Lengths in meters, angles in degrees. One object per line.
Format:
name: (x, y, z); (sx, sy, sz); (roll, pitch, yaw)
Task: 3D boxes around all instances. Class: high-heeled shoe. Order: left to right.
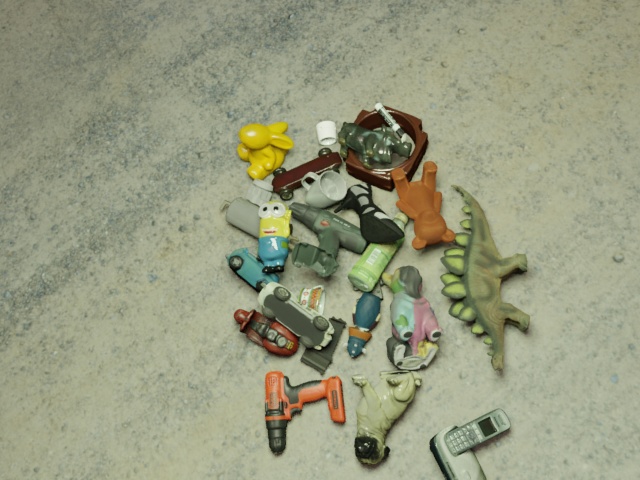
high-heeled shoe: (0.147, -0.073, 1.335); (0.145, 0.086, 0.249); (-34, 43, -30)

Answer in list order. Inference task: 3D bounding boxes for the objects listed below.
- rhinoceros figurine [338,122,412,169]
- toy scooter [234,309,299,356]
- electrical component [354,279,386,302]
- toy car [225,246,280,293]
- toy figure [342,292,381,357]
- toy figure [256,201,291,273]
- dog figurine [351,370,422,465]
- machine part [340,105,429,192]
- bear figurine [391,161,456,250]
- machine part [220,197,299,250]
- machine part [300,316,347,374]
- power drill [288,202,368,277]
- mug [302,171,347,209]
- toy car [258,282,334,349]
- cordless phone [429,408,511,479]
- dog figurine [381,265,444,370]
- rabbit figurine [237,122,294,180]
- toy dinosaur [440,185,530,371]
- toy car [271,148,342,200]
rhinoceros figurine: (0.135, -0.241, 1.351); (0.190, 0.073, 0.112); (20, 64, 17)
toy scooter: (-0.138, 0.213, 1.287); (0.184, 0.135, 0.075); (28, 77, 16)
electrical component: (0.133, 0.126, 1.334); (0.094, 0.021, 0.063); (-13, 69, 4)
toy car: (-0.155, 0.068, 1.356); (0.162, 0.109, 0.103); (35, 78, 17)
toy figure: (0.103, 0.204, 1.287); (0.064, 0.057, 0.154); (18, 89, 36)
toy figure: (-0.115, -0.008, 1.310); (0.082, 0.089, 0.180); (1, 80, -14)
dog figurine: (0.154, 0.396, 1.206); (0.172, 0.121, 0.190); (-9, 84, 9)
machine part: (0.171, -0.246, 1.426); (0.202, 0.087, 0.201); (25, 77, 18)
bear figurine: (0.251, -0.080, 1.304); (0.120, 0.131, 0.196); (-12, 42, 4)
machine part: (-0.160, -0.045, 1.413); (0.243, 0.079, 0.079); (29, 78, 19)
machine part: (0.013, 0.247, 1.303); (0.084, 0.039, 0.139); (29, 79, 23)
power drill: (-0.003, -0.004, 1.330); (0.232, 0.207, 0.086); (22, 118, 6)
mug: (-0.002, -0.126, 1.390); (0.109, 0.107, 0.081); (28, 60, -18)
toy car: (-0.057, 0.179, 1.269); (0.202, 0.056, 0.073); (36, 110, 4)
cordless phone: (0.341, 0.455, 1.153); (0.184, 0.088, 0.147); (-25, 68, -4)
dog figurine: (0.204, 0.169, 1.267); (0.108, 0.191, 0.219); (1, 40, -10)
rabbit figurine: (-0.151, -0.250, 1.435); (0.162, 0.173, 0.122); (-18, 65, 7)
toy dinosaur: (0.386, 0.073, 1.270); (0.199, 0.105, 0.471); (-2, 64, 13)
toy car: (-0.035, -0.178, 1.453); (0.202, 0.053, 0.089); (-23, 58, 5)
